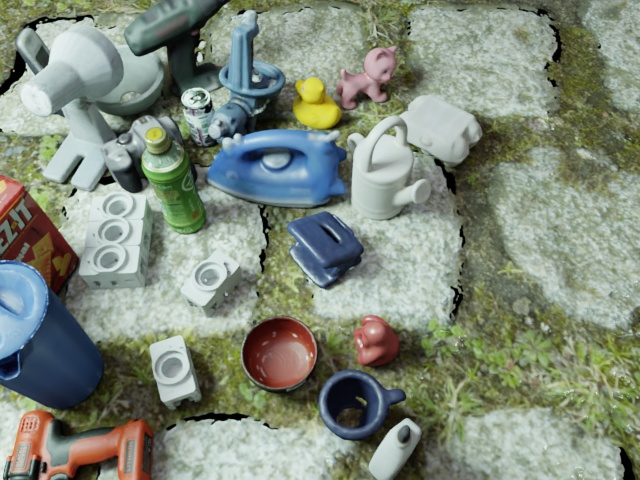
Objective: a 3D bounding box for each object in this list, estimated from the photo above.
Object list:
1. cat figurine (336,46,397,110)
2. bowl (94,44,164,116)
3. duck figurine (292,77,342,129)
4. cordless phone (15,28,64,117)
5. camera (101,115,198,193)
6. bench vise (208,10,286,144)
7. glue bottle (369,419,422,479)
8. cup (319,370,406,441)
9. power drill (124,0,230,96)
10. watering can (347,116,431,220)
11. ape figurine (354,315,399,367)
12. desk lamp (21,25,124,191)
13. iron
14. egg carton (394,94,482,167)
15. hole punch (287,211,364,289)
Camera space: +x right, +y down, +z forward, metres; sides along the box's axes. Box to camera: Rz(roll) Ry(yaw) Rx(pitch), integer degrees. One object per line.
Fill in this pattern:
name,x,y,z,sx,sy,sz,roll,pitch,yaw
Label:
cat figurine,0.095,-0.325,1.107,0.128,0.118,0.067,-17,60,-9
bowl,-0.379,-0.298,1.116,0.167,0.075,0.167,0,59,0
duck figurine,-0.006,-0.268,1.091,0.104,0.086,0.078,32,64,18
cordless phone,-0.493,-0.335,1.074,0.094,0.185,0.147,3,59,2
camera,-0.291,-0.142,1.008,0.143,0.101,0.136,-34,65,-18
bench vise,-0.128,-0.276,1.018,0.121,0.220,0.207,5,59,4
glue bottle,0.100,0.260,0.725,0.037,0.173,0.078,36,66,20
cup,0.057,0.233,0.787,0.118,0.095,0.091,-10,60,-6
power drill,-0.244,-0.378,1.086,0.230,0.208,0.075,-28,63,-15
watering can,0.110,-0.122,0.941,0.172,0.194,0.101,25,62,15
ape figurine,0.081,0.145,0.841,0.076,0.092,0.078,24,62,14
desk lamp,-0.421,-0.231,0.995,0.117,0.214,0.203,14,60,9
iron,-0.081,-0.141,0.983,0.258,0.141,0.118,1,59,1
egg carton,0.218,-0.203,1.062,0.150,0.069,0.107,32,64,18
hole punch,0.009,0.003,0.926,0.101,0.091,0.108,-35,65,-19
